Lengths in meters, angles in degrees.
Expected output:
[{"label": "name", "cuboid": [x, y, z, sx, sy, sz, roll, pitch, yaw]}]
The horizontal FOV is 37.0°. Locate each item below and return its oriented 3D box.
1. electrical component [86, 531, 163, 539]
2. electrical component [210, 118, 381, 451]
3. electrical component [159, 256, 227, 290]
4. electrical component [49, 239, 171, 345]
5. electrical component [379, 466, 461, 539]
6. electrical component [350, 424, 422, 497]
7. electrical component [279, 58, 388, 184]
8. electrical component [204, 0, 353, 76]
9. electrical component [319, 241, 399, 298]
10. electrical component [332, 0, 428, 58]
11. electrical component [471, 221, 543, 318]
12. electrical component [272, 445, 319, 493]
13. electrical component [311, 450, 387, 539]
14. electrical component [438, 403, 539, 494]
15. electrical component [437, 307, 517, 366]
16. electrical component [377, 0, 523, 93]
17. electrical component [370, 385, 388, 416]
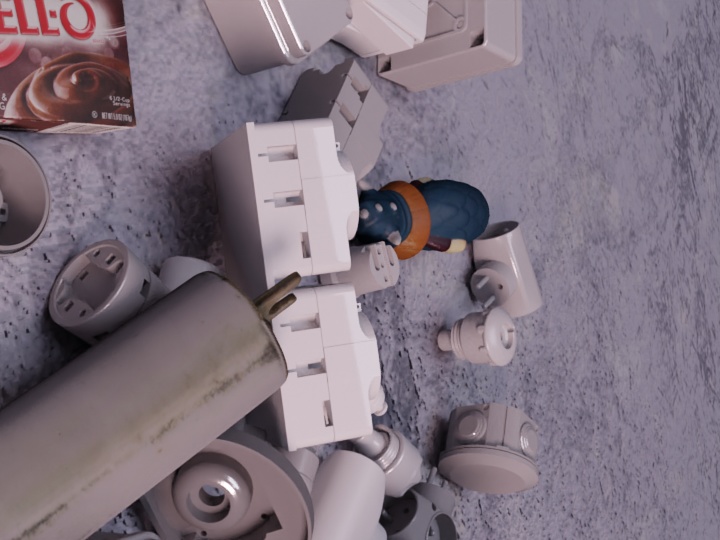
[{"label": "electrical component", "cuboid": [-0.138, 0.197, 0.555, 0.078, 0.057, 0.113, -2, 86, -53]}, {"label": "electrical component", "cuboid": [-0.041, 0.008, 0.662, 0.060, 0.105, 0.186, -8, 91, -19]}, {"label": "electrical component", "cuboid": [-0.106, 0.028, 0.639, 0.040, 0.040, 0.078, 36, 57, -44]}, {"label": "electrical component", "cuboid": [-0.134, 0.019, 0.593, 0.047, 0.055, 0.055, 47, 49, -43]}, {"label": "electrical component", "cuboid": [0.050, 0.188, 0.816, 0.077, 0.044, 0.079, 53, 46, -34]}, {"label": "electrical component", "cuboid": [0.015, 0.133, 0.780, 0.062, 0.043, 0.043, 49, 48, -35]}, {"label": "electrical component", "cuboid": [-0.021, -0.096, 0.764, 0.055, 0.050, 0.089, 49, 49, -36]}, {"label": "electrical component", "cuboid": [-0.062, -0.197, 0.720, 0.078, 0.057, 0.113, -49, 122, -45]}, {"label": "electrical component", "cuboid": [0.000, 0.000, 0.777, 0.040, 0.046, 0.040, 17, 68, -48]}, {"label": "electrical component", "cuboid": [0.000, -0.202, 0.799, 0.096, 0.062, 0.061, 23, 67, -49]}, {"label": "electrical component", "cuboid": [0.122, 0.007, 0.942, 0.079, 0.043, 0.077, -39, 115, -49]}, {"label": "electrical component", "cuboid": [-0.043, 0.123, 0.712, 0.035, 0.035, 0.061, 48, 47, -38]}, {"label": "electrical component", "cuboid": [-0.007, 0.179, 0.743, 0.079, 0.043, 0.077, 55, 45, -32]}, {"label": "electrical component", "cuboid": [0.106, 0.146, 0.869, 0.080, 0.080, 0.051, 43, 47, -41]}, {"label": "electrical component", "cuboid": [0.094, 0.056, 0.881, 0.048, 0.062, 0.048, 12, 75, -52]}, {"label": "electrical component", "cuboid": [0.070, -0.208, 0.856, 0.056, 0.109, 0.108, 11, 75, -49]}, {"label": "electrical component", "cuboid": [-0.006, 0.080, 0.763, 0.078, 0.040, 0.040, 46, 50, -40]}]
